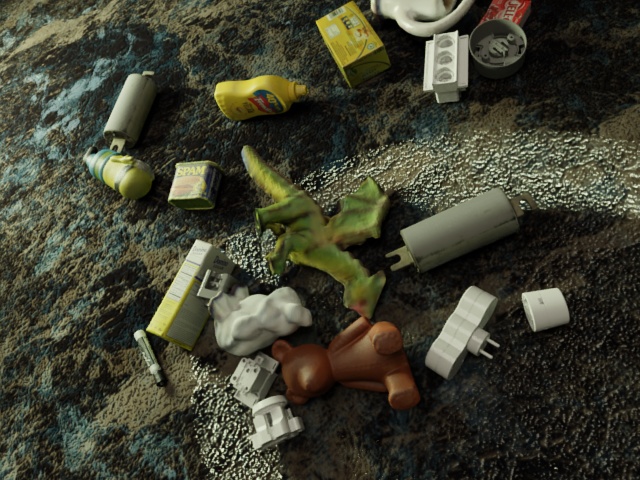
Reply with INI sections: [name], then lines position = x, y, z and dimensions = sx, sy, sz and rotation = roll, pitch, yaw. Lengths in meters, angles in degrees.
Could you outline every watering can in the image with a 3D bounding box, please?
[watering can]
position = 0.236, -0.560, 1.077
dimensions = 0.225, 0.102, 0.353
rotation = 13, 69, 28

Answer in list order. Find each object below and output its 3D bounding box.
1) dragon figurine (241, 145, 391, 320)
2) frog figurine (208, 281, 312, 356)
[dragon figurine]
position = 0.003, -0.046, 0.917
dimensions = 0.243, 0.119, 0.419
rotation = -13, 60, -5
[frog figurine]
position = -0.084, 0.130, 0.816
dimensions = 0.160, 0.136, 0.123
rotation = 10, 84, 23
